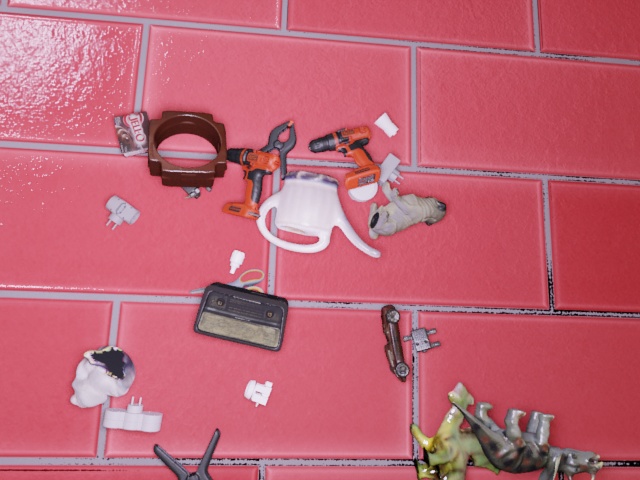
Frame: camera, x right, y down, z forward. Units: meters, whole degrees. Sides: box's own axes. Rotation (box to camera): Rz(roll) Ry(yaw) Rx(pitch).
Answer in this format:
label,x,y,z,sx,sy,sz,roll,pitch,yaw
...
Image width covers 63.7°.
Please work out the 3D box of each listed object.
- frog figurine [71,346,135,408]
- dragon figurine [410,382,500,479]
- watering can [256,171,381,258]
label,x,y,z,sx,sy,sz,roll,pitch,yaw
frog figurine,-0.538,0.348,1.276,0.137,0.125,0.157,25,115,-10
dragon figurine,0.365,0.578,1.315,0.243,0.121,0.414,-5,80,-15
watering can,0.004,-0.070,1.389,0.348,0.103,0.226,9,79,6
